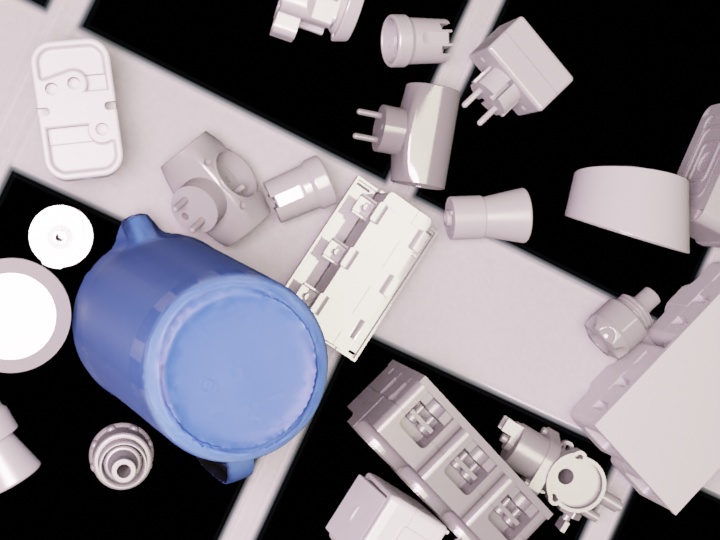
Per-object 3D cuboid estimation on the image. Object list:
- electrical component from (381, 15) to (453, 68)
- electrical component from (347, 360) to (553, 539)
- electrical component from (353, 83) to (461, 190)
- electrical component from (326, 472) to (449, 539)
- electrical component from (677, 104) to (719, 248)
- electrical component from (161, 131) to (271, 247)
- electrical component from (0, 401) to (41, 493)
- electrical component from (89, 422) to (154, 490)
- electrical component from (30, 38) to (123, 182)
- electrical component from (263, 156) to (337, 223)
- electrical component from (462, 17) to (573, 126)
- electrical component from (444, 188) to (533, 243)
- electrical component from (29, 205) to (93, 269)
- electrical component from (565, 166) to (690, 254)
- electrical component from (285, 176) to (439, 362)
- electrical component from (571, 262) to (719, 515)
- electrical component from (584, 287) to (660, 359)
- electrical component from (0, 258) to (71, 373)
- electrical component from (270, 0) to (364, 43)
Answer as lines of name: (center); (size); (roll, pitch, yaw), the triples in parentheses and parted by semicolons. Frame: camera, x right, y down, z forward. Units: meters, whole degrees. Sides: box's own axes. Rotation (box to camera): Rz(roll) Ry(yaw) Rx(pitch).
electrical component: (0.044, -0.178, 0.835); (0.046, 0.040, 0.040); (-4, 94, -20)
electrical component: (0.064, 0.149, 0.832); (0.062, 0.089, 0.150); (-44, 102, -8)
electrical component: (0.034, -0.106, 0.834); (0.079, 0.043, 0.077); (9, 91, -14)
electrical component: (0.019, 0.200, 0.820); (0.061, 0.096, 0.061); (34, 85, -12)
electrical component: (0.306, -0.077, 0.886); (0.057, 0.078, 0.113); (25, 87, -11)
electrical component: (-0.112, -0.052, 0.786); (0.044, 0.079, 0.077); (-32, 103, 30)
electrical component: (-0.263, 0.128, 0.772); (0.045, 0.045, 0.055); (-29, 99, -11)
electrical component: (-0.174, 0.140, 0.786); (0.048, 0.062, 0.048); (-1, 93, -14)
electrical component: (-0.201, -0.112, 0.767); (0.054, 0.059, 0.095); (-8, 95, -13)
electrical component: (-0.046, -0.060, 0.820); (0.046, 0.040, 0.040); (-24, 99, -6)
electrical component: (0.114, -0.147, 0.849); (0.077, 0.047, 0.065); (-44, 102, -8)
electrical component: (0.100, -0.042, 0.856); (0.065, 0.044, 0.044); (-3, 94, -9)
electrical component: (-0.211, -0.024, 0.758); (0.043, 0.081, 0.043); (-1, 94, -14)
electrical component: (0.214, -0.047, 0.854); (0.099, 0.099, 0.064); (9, 85, -14)
electrical component: (0.000, 0.000, 0.821); (0.079, 0.063, 0.121); (34, 85, -14)
electrical component: (0.278, 0.094, 0.897); (0.186, 0.060, 0.105); (-44, 102, -8)
electrical component: (0.220, 0.040, 0.889); (0.062, 0.043, 0.043); (-41, 101, -9)
electrical component: (-0.247, 0.031, 0.767); (0.080, 0.051, 0.080); (-1, 93, -14)
electrical component: (-0.029, -0.205, 0.806); (0.057, 0.058, 0.078); (17, 89, -12)
